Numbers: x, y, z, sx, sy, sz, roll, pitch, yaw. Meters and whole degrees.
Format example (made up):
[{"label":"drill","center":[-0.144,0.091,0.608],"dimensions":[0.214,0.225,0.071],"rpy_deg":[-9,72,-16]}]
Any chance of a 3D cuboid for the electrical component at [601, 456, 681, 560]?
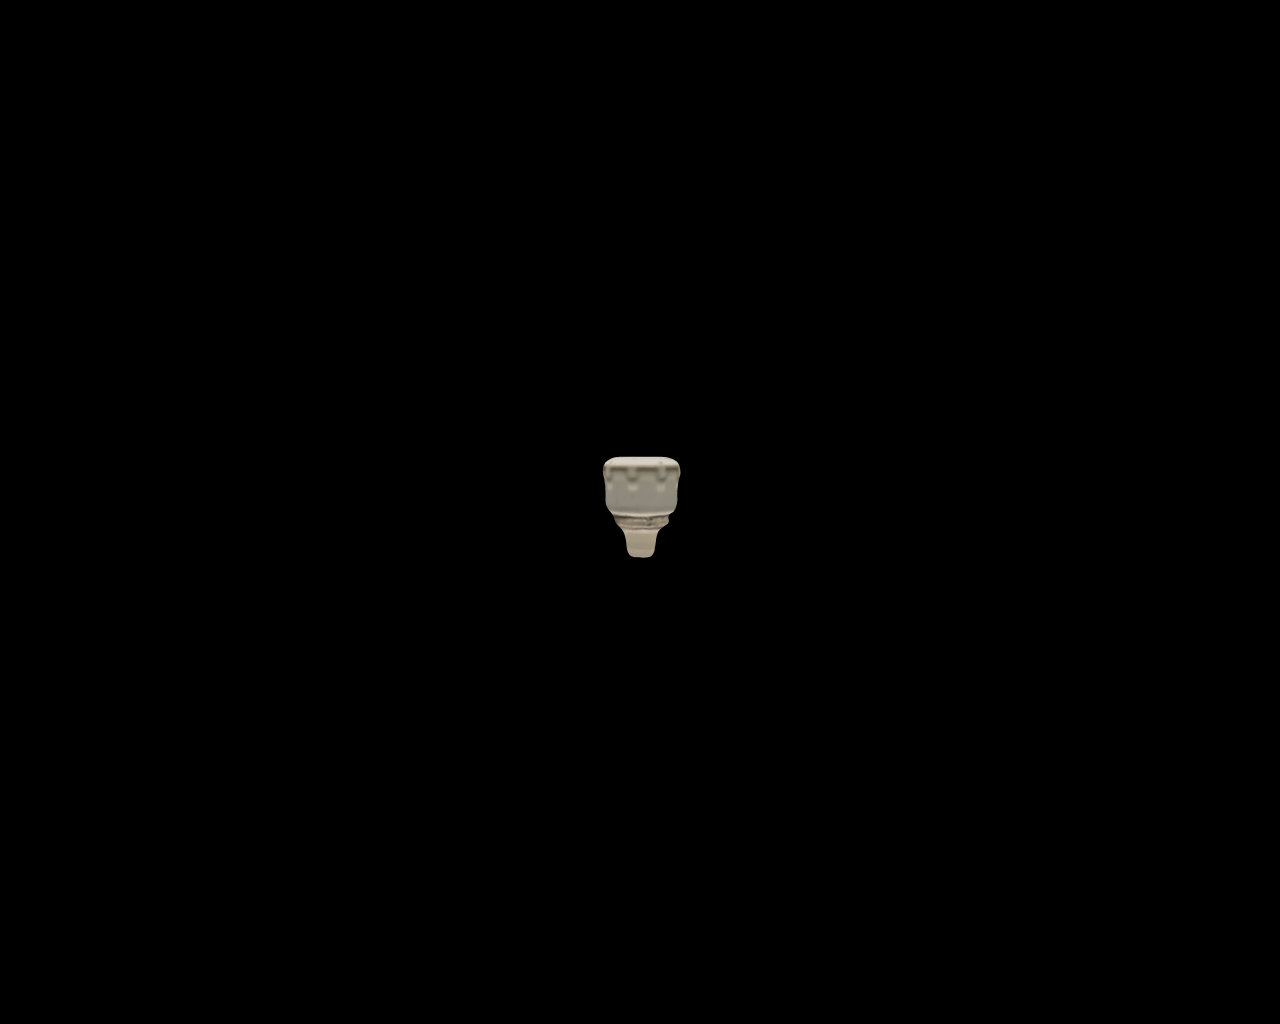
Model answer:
[{"label":"electrical component","center":[0.001,-0.003,0.650],"dimensions":[0.048,0.062,0.048],"rpy_deg":[0,4,0]}]
